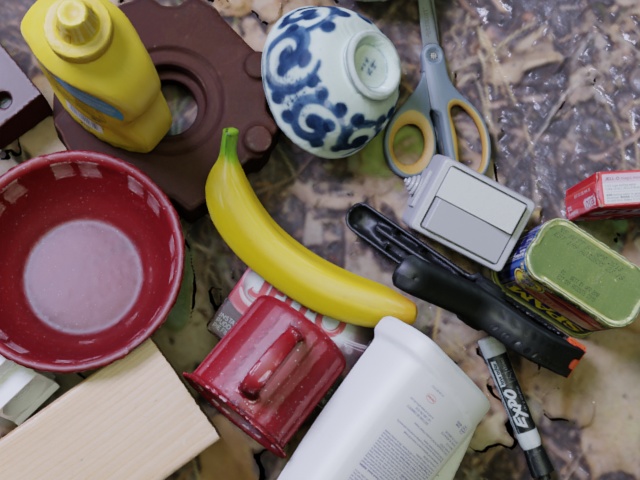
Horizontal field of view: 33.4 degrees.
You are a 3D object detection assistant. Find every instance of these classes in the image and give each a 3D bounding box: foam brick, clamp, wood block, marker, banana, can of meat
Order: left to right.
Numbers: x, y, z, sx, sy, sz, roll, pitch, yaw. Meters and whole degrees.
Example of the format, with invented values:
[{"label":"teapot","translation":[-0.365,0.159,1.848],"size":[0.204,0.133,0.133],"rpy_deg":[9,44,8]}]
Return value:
[{"label":"foam brick","translation":[-0.252,-0.118,0.817],"size":[0.053,0.051,0.078],"rpy_deg":[-40,88,-10]},{"label":"wood block","translation":[-0.180,0.166,0.767],"size":[0.206,0.090,0.091],"rpy_deg":[-36,87,-9]},{"label":"banana","translation":[-0.019,0.009,0.784],"size":[0.198,0.070,0.037],"rpy_deg":[43,37,-4]},{"label":"clamp","translation":[0.113,0.041,0.814],"size":[0.209,0.165,0.036],"rpy_deg":[30,100,-24]},{"label":"marker","translation":[0.156,0.133,0.843],"size":[0.020,0.020,0.121],"rpy_deg":[-20,85,-9]},{"label":"can of meat","translation":[0.194,0.030,0.829],"size":[0.102,0.084,0.057],"rpy_deg":[33,79,-2]}]

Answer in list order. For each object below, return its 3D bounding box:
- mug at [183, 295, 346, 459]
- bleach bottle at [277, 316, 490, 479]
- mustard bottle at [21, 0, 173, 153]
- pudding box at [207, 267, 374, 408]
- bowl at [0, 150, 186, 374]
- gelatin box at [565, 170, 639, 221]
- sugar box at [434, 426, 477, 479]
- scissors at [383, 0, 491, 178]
[{"label":"mug","translation":[-0.035,0.090,0.742],"size":[0.093,0.117,0.081],"rpy_deg":[37,75,8]},{"label":"bleach bottle","translation":[0.007,0.180,0.742],"size":[0.250,0.068,0.102],"rpy_deg":[-50,121,-9]},{"label":"mustard bottle","translation":[-0.148,-0.116,0.703],"size":[0.096,0.192,0.058],"rpy_deg":[39,81,2]},{"label":"pudding box","translation":[-0.018,0.063,0.824],"size":[0.113,0.039,0.090],"rpy_deg":[35,80,-1]},{"label":"bowl","translation":[-0.175,0.020,0.767],"size":[0.162,0.055,0.162],"rpy_deg":[0,74,-2]},{"label":"gelatin box","translation":[0.249,-0.036,0.849],"size":[0.089,0.073,0.030],"rpy_deg":[-5,83,-7]},{"label":"sugar box","translation":[0.042,0.193,0.811],"size":[0.093,0.048,0.176],"rpy_deg":[27,77,-1]},{"label":"scissors","translation":[0.077,-0.136,0.873],"size":[0.096,0.016,0.202],"rpy_deg":[-21,85,-8]}]
